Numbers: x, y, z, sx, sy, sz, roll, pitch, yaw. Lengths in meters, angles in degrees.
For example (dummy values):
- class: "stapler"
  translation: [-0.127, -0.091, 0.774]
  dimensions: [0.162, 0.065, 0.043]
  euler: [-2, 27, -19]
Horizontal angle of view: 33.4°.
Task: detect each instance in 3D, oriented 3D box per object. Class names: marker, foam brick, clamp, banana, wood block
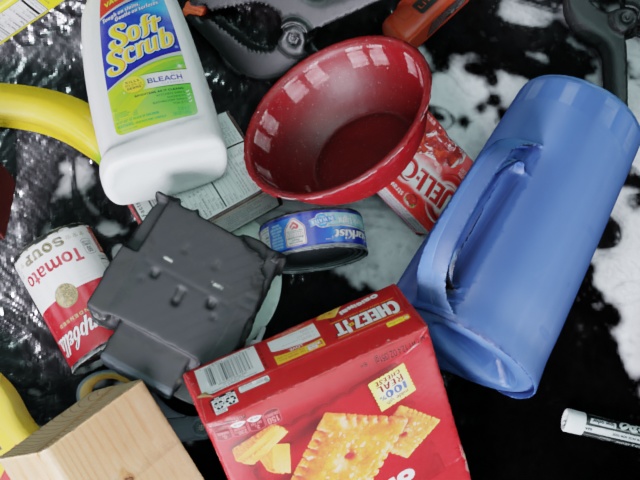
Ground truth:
- class: "marker"
  translation: [0.257, 0.160, 0.867]
  dimensions: [0.121, 0.020, 0.020]
  euler: [13, 78, 0]
- class: "foam brick"
  translation: [-0.281, -0.037, 0.852]
  dimensions: [0.051, 0.078, 0.053]
  euler: [9, 76, -1]
- class: "clamp"
  translation: [-0.013, -0.161, 0.894]
  dimensions: [0.210, 0.036, 0.165]
  euler: [11, 113, 13]
- class: "clamp"
  translation: [0.276, -0.187, 0.932]
  dimensions: [0.120, 0.039, 0.171]
  euler: [-21, 80, -8]
- class: "banana"
  translation: [-0.250, -0.101, 0.878]
  dimensions: [0.198, 0.037, 0.069]
  euler: [13, 40, 6]
- class: "wood block"
  translation: [-0.124, 0.213, 0.760]
  dimensions: [0.090, 0.090, 0.206]
  euler: [-35, 99, -37]

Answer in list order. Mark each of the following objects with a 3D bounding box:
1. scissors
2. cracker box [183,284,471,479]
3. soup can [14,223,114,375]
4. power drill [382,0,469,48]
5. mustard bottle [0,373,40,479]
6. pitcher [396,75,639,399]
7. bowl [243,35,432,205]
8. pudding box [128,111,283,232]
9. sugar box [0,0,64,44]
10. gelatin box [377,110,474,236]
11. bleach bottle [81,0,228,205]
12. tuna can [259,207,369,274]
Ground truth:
- class: "scissors"
  translation: [-0.107, 0.134, 0.856]
  dimensions: [0.201, 0.016, 0.096]
  euler: [-17, 79, -7]
- class: "cracker box"
  translation: [0.017, 0.159, 0.769]
  dimensions: [0.164, 0.072, 0.213]
  euler: [-22, 121, -7]
- class: "soup can"
  translation: [-0.189, 0.046, 0.844]
  dimensions: [0.068, 0.068, 0.102]
  euler: [-30, 80, -9]
- class: "power drill"
  translation: [0.031, -0.247, 0.923]
  dimensions: [0.184, 0.057, 0.188]
  euler: [-42, 84, -7]
- class: "mustard bottle"
  translation: [-0.225, 0.189, 0.812]
  dimensions: [0.192, 0.058, 0.096]
  euler: [42, 85, 8]
- class: "pitcher"
  translation: [0.154, -0.013, 0.832]
  dimensions: [0.145, 0.149, 0.242]
  euler: [33, 72, -9]
- class: "bowl"
  translation: [0.022, -0.083, 0.833]
  dimensions: [0.162, 0.055, 0.162]
  euler: [-18, 48, 21]
- class: "pudding box"
  translation: [-0.101, -0.043, 0.871]
  dimensions: [0.113, 0.039, 0.090]
  euler: [-30, 64, -7]
- class: "sugar box"
  translation: [-0.268, -0.216, 0.878]
  dimensions: [0.176, 0.048, 0.093]
  euler: [-32, 70, 11]
- class: "gelatin box"
  translation: [0.083, -0.056, 0.879]
  dimensions: [0.089, 0.030, 0.073]
  euler: [44, 76, -27]
- class: "bleach bottle"
  translation: [-0.154, -0.154, 0.870]
  dimensions: [0.102, 0.068, 0.251]
  euler: [-15, 62, -11]
- class: "tuna can"
  translation: [-0.006, 0.001, 0.854]
  dimensions: [0.086, 0.086, 0.034]
  euler: [-7, 77, -5]
